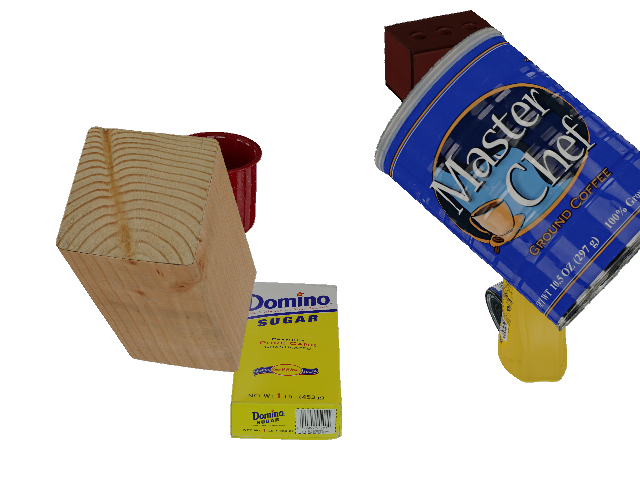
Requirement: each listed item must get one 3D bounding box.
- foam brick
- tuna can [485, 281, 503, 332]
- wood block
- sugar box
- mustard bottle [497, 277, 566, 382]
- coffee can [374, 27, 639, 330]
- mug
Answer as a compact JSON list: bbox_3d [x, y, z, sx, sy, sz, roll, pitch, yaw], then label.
[{"bbox_3d":[0.094,-0.139,0.824,0.078,0.051,0.053,-14,36,-16],"label":"foam brick"},{"bbox_3d":[0.219,0.085,1.196,0.033,0.086,0.086,-26,3,-7],"label":"tuna can"},{"bbox_3d":[-0.107,0.015,0.758,0.090,0.091,0.206,7,-24,7],"label":"wood block"},{"bbox_3d":[-0.029,0.101,0.945,0.093,0.048,0.176,2,34,-3],"label":"sugar box"},{"bbox_3d":[0.185,0.018,0.918,0.058,0.192,0.096,-1,18,2],"label":"mustard bottle"},{"bbox_3d":[0.115,-0.035,0.592,0.140,0.103,0.102,43,13,14],"label":"coffee can"},{"bbox_3d":[-0.116,-0.050,1.060,0.117,0.081,0.093,-13,34,-25],"label":"mug"}]
